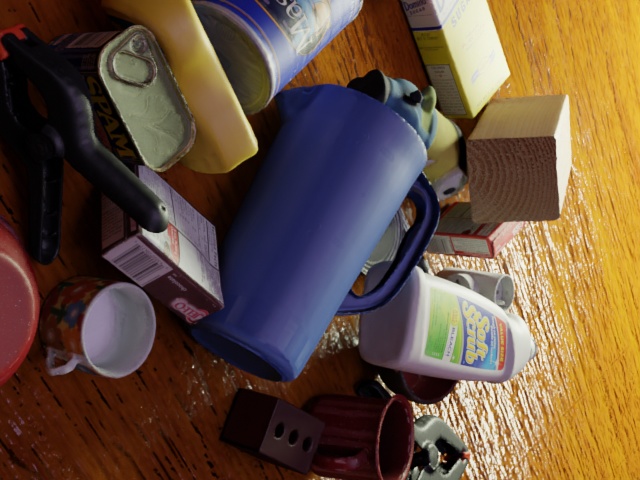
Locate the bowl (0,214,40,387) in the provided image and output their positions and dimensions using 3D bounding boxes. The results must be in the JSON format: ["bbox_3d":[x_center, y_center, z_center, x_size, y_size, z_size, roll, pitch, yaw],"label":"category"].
[{"bbox_3d":[-0.244,0.048,0.709,0.161,0.055,0.162,-9,102,-48],"label":"bowl"}]

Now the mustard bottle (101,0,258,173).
[{"bbox_3d":[-0.115,-0.144,0.801,0.058,0.096,0.191,-35,123,-18],"label":"mustard bottle"}]

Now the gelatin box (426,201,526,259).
[{"bbox_3d":[0.168,-0.011,1.163,0.073,0.089,0.030,-41,123,-39],"label":"gelatin box"}]

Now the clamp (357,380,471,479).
[{"bbox_3d":[0.105,0.245,1.146,0.209,0.036,0.164,25,58,-52],"label":"clamp"}]

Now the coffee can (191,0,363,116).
[{"bbox_3d":[-0.043,-0.183,0.877,0.140,0.103,0.103,-49,130,-34],"label":"coffee can"}]

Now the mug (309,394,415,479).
[{"bbox_3d":[0.032,0.195,1.021,0.117,0.082,0.093,-26,114,-60],"label":"mug"}]

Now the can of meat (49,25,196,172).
[{"bbox_3d":[-0.151,-0.102,0.775,0.057,0.084,0.102,-48,129,-34],"label":"can of meat"}]

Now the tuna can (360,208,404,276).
[{"bbox_3d":[0.046,-0.006,1.061,0.085,0.034,0.086,-10,103,-49],"label":"tuna can"}]

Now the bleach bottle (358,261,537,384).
[{"bbox_3d":[0.142,0.089,1.070,0.250,0.068,0.102,14,81,-47],"label":"bleach bottle"}]

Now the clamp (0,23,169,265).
[{"bbox_3d":[-0.189,-0.061,0.745,0.171,0.120,0.039,62,25,-7],"label":"clamp"}]

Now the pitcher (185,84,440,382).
[{"bbox_3d":[-0.006,0.001,0.924,0.242,0.149,0.145,-62,153,-19],"label":"pitcher"}]

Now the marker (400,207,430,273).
[{"bbox_3d":[0.088,-0.007,1.124,0.020,0.020,0.121,-54,132,-30],"label":"marker"}]

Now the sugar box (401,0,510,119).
[{"bbox_3d":[0.143,-0.227,1.137,0.093,0.048,0.176,-50,131,-33],"label":"sugar box"}]

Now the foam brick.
[{"bbox_3d":[-0.042,0.174,0.969,0.078,0.051,0.053,36,68,-46],"label":"foam brick"}]

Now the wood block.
[{"bbox_3d":[0.219,-0.092,1.154,0.205,0.091,0.090,-50,136,-65],"label":"wood block"}]

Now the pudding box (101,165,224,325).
[{"bbox_3d":[-0.122,0.000,0.828,0.113,0.039,0.090,48,22,-44],"label":"pudding box"}]
